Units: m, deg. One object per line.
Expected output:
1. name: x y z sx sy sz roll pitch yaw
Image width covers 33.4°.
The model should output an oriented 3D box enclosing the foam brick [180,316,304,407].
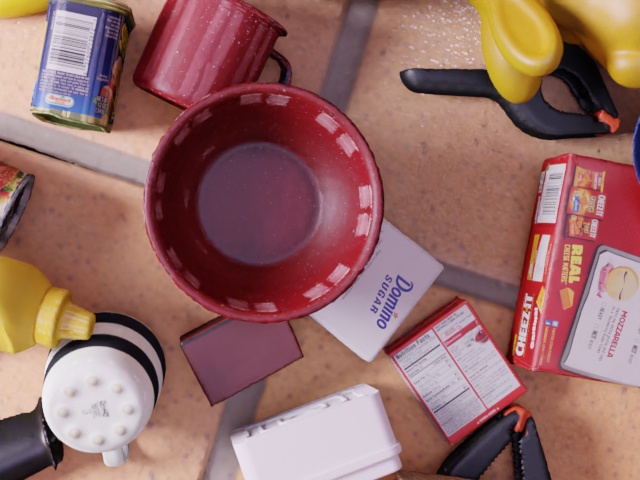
1. foam brick: -0.058 0.078 0.781 0.078 0.053 0.051 -28 94 -6

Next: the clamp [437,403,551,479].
1. clamp: 0.131 0.231 0.815 0.164 0.036 0.210 24 90 -8

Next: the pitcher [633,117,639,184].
1. pitcher: 0.338 -0.109 0.760 0.145 0.149 0.242 37 51 24

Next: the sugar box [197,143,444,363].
1. sugar box: -0.005 0.001 0.792 0.176 0.048 0.093 40 85 -9

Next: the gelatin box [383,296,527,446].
1. gelatin box: 0.102 0.099 0.815 0.073 0.030 0.089 -35 95 -5

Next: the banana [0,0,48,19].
1. banana: -0.172 -0.220 0.775 0.070 0.037 0.197 39 83 12

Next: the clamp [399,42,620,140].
1. clamp: 0.158 -0.140 0.819 0.171 0.039 0.120 23 91 -10

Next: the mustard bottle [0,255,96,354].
1. mustard bottle: -0.246 0.036 0.719 0.191 0.096 0.058 14 58 1

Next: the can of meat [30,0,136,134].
1. can of meat: -0.165 -0.121 0.741 0.057 0.102 0.084 11 90 -8

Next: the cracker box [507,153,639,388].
1. cracker box: 0.264 0.034 0.817 0.213 0.072 0.164 10 89 -9

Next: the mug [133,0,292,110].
1. mug: -0.073 -0.127 0.766 0.117 0.093 0.081 24 92 -35

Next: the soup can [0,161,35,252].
1. soup can: -0.261 -0.037 0.744 0.102 0.068 0.068 25 86 -7

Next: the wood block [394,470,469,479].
1. wood block: 0.084 0.279 0.750 0.090 0.091 0.206 10 96 -6

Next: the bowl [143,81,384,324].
1. bowl: -0.040 -0.025 0.733 0.162 0.055 0.162 0 91 -8
